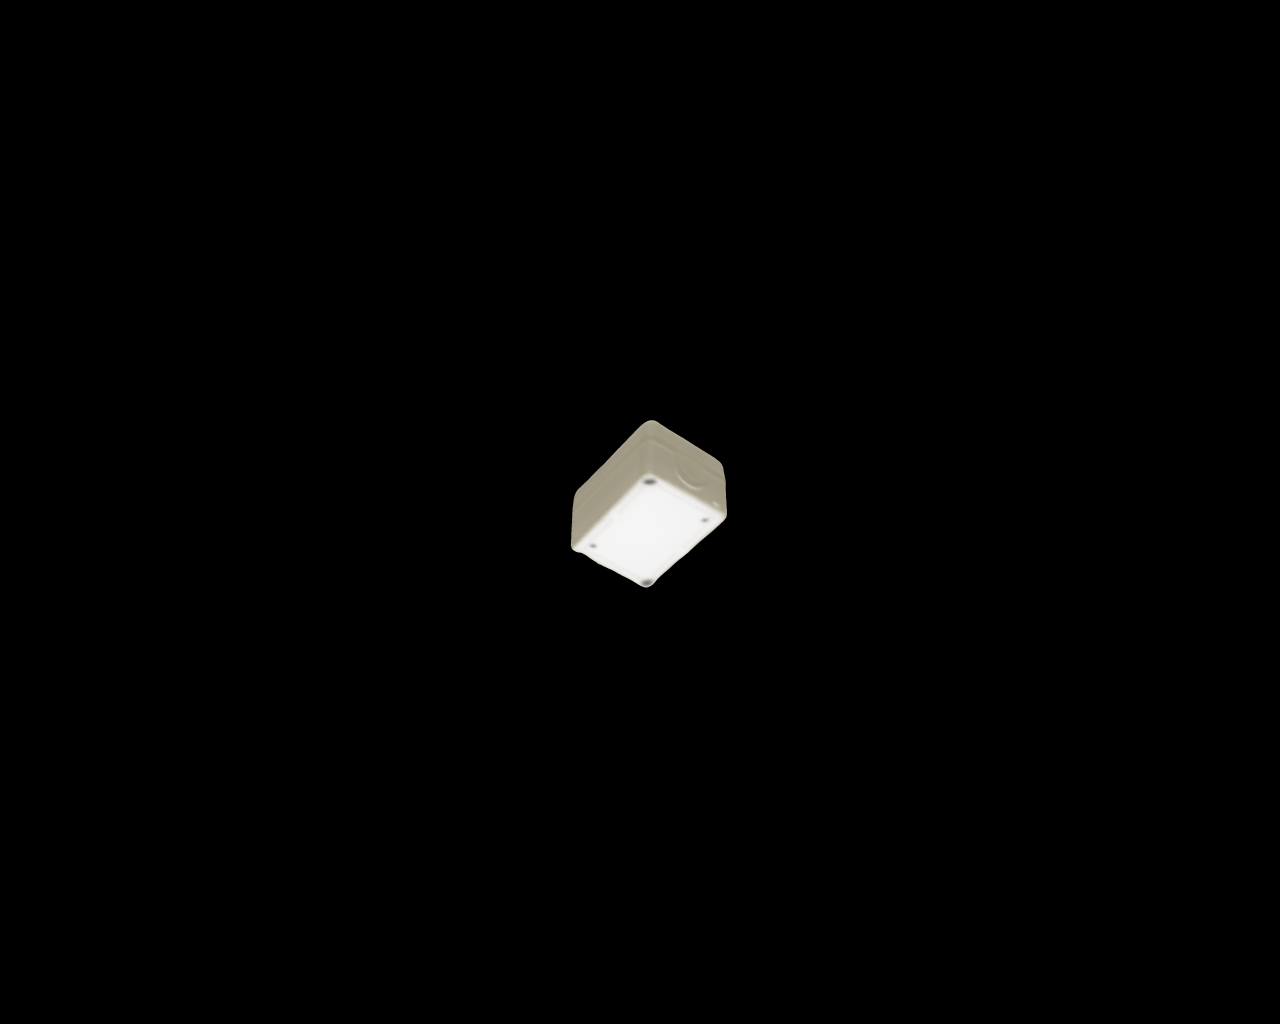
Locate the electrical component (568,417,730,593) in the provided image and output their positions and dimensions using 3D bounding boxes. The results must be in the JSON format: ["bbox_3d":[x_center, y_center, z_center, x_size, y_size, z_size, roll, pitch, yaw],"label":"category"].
[{"bbox_3d":[0.001,-0.003,0.650,0.061,0.061,0.096,29,-54,-24],"label":"electrical component"}]
